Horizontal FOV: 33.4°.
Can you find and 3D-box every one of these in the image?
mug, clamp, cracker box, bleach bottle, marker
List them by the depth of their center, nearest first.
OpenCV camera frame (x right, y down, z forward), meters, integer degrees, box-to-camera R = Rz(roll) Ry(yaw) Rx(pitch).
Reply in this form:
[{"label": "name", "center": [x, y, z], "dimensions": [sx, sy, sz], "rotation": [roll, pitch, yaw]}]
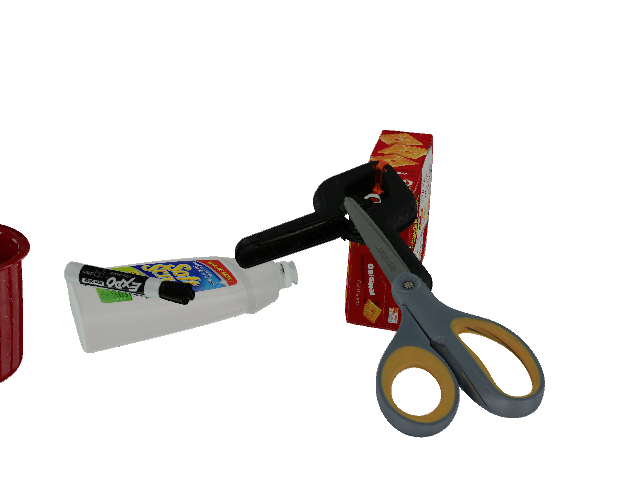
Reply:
[{"label": "mug", "center": [-0.231, 0.044, 0.641], "dimensions": [0.093, 0.081, 0.117], "rotation": [20, 26, 35]}, {"label": "marker", "center": [-0.161, 0.036, 0.900], "dimensions": [0.121, 0.020, 0.020], "rotation": [9, 3, 21]}, {"label": "clamp", "center": [0.041, -0.014, 0.935], "dimensions": [0.165, 0.036, 0.209], "rotation": [15, 32, 17]}, {"label": "bleach bottle", "center": [-0.151, 0.056, 1.199], "dimensions": [0.250, 0.068, 0.103], "rotation": [-11, 36, -17]}, {"label": "cracker box", "center": [0.080, -0.018, 1.214], "dimensions": [0.072, 0.164, 0.213], "rotation": [7, 23, 10]}]

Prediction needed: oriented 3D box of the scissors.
[{"label": "scissors", "center": [0.040, 0.042, 0.608], "dimensions": [0.096, 0.016, 0.202], "rotation": [-29, 45, -23]}]
